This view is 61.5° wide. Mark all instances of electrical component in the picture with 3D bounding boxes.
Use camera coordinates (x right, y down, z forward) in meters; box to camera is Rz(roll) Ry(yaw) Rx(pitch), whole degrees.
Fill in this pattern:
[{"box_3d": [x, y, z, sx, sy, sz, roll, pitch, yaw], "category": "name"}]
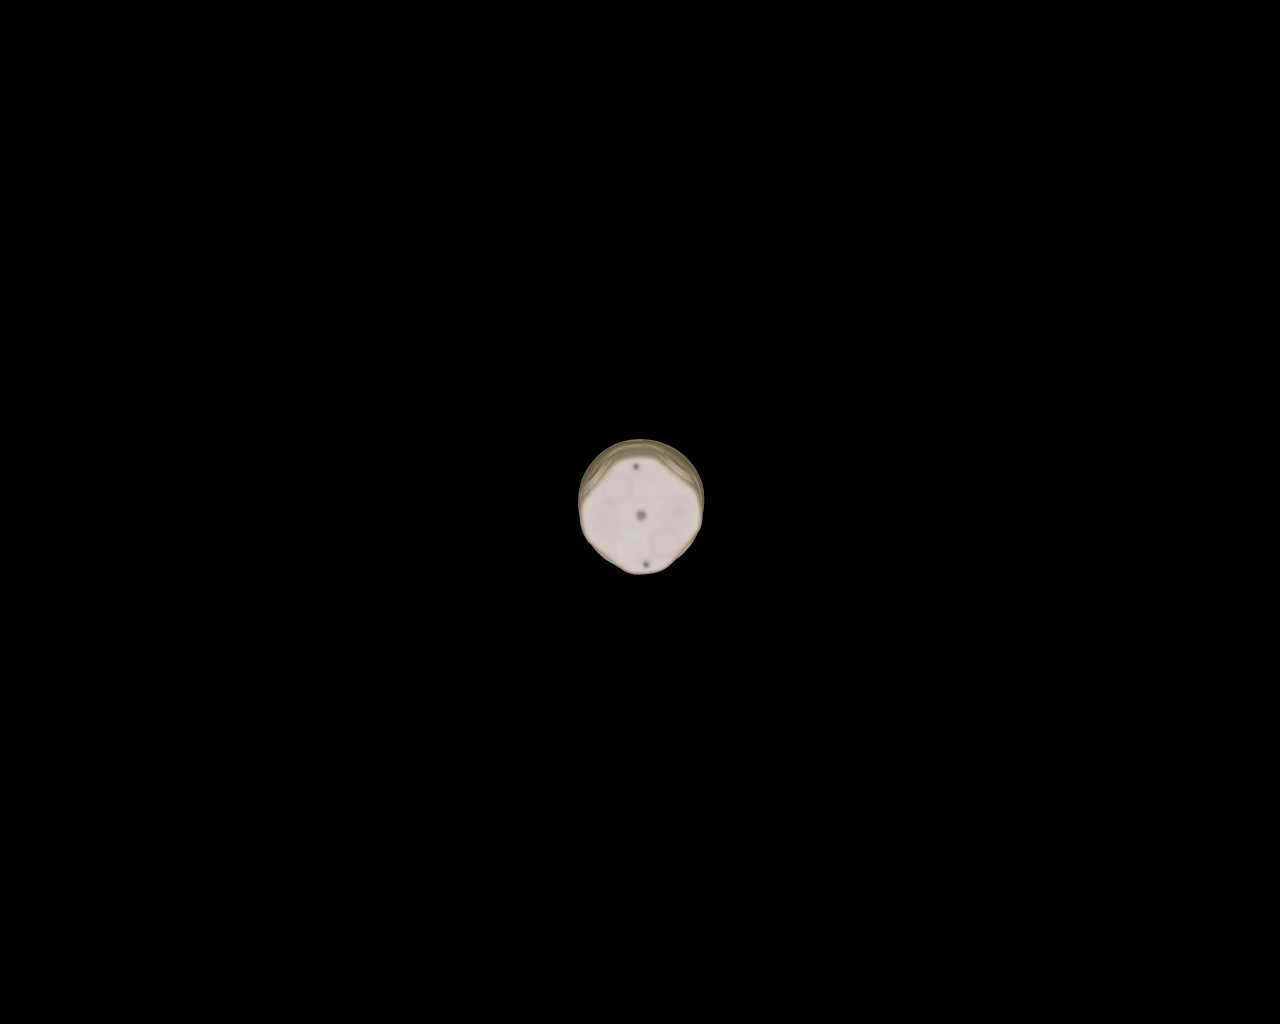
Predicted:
[{"box_3d": [0.001, -0.003, 0.650, 0.080, 0.080, 0.051, 0, 12, 0], "category": "electrical component"}]
